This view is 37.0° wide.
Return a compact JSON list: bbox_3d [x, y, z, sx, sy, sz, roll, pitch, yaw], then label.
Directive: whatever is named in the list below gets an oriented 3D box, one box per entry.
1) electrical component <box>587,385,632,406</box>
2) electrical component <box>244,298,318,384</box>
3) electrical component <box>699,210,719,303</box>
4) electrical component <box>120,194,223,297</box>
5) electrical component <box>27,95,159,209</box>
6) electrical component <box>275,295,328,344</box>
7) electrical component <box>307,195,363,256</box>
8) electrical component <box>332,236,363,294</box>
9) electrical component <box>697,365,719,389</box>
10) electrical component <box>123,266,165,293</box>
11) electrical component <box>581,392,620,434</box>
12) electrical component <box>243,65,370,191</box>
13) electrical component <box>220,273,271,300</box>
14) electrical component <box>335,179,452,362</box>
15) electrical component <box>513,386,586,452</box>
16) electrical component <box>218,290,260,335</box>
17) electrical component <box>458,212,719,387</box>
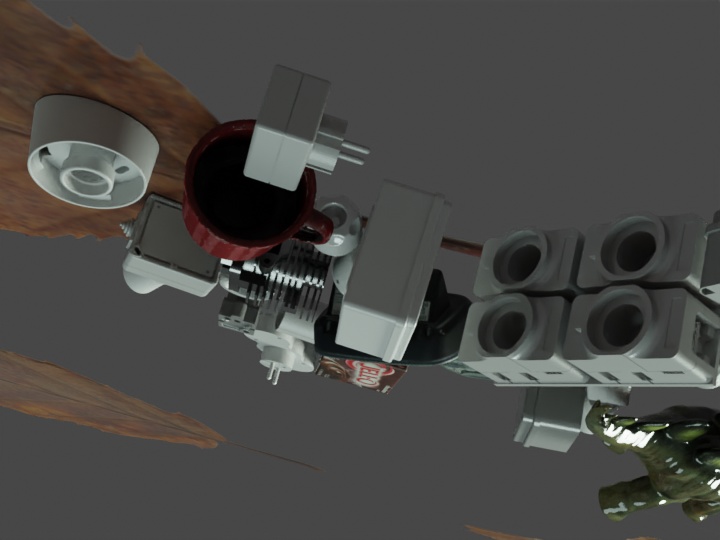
[{"bbox_3d":[0.217,0.090,1.006,0.077,0.047,0.065,9,160,15],"label":"electrical component"},{"bbox_3d":[-0.089,0.089,1.193,0.052,0.073,0.138,8,159,19],"label":"electrical component"},{"bbox_3d":[0.286,0.000,0.695,0.113,0.057,0.078,24,159,-23],"label":"electrical component"},{"bbox_3d":[-0.170,-0.022,0.965,0.096,0.061,0.061,20,160,-14],"label":"electrical component"},{"bbox_3d":[-0.207,-0.093,0.832,0.099,0.064,0.099,3,150,2],"label":"electrical component"},{"bbox_3d":[-0.043,0.055,1.109,0.081,0.043,0.043,20,160,-13],"label":"electrical component"},{"bbox_3d":[-0.019,-0.031,0.856,0.043,0.043,0.062,12,161,8],"label":"electrical component"},{"bbox_3d":[0.000,0.000,0.927,0.043,0.043,0.081,20,160,-14],"label":"electrical component"},{"bbox_3d":[0.301,0.075,0.918,0.040,0.040,0.046,14,155,4],"label":"electrical component"},{"bbox_3d":[-0.200,-0.002,1.077,0.065,0.044,0.044,-10,149,42],"label":"electrical component"},{"bbox_3d":[0.252,0.144,1.142,0.044,0.044,0.065,14,156,3],"label":"electrical component"},{"bbox_3d":[-0.031,-0.086,0.708,0.076,0.047,0.083,17,161,-6],"label":"electrical component"},{"bbox_3d":[-0.099,-0.003,0.987,0.055,0.047,0.055,14,161,5],"label":"electrical component"},{"bbox_3d":[0.024,0.003,0.820,0.056,0.108,0.108,18,161,2],"label":"electrical component"},{"bbox_3d":[0.195,0.137,1.108,0.057,0.078,0.113,10,160,6],"label":"electrical component"},{"bbox_3d":[-0.116,0.030,1.075,0.048,0.055,0.066,16,161,-2],"label":"electrical component"},{"bbox_3d":[0.164,0.024,0.778,0.186,0.105,0.060,-6,151,46],"label":"electrical component"}]
